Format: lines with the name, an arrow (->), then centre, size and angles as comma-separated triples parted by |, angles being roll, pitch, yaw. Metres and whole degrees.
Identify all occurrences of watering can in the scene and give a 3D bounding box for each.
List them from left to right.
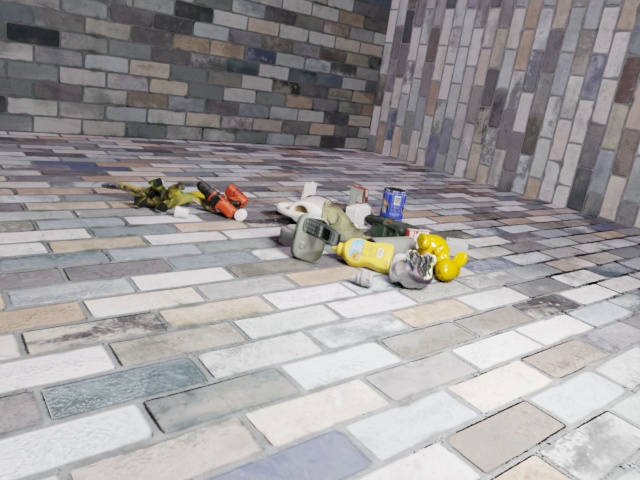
watering can -> 0.006, -0.100, 1.981 | 0.348, 0.103, 0.227 | 14, 17, 17

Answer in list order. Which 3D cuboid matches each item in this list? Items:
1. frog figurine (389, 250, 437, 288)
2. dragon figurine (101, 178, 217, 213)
frog figurine -> 0.261, 0.094, 1.545 | 0.138, 0.124, 0.157 | -11, -12, -30
dragon figurine -> -0.593, -0.167, 1.971 | 0.411, 0.122, 0.242 | 13, 0, 9
